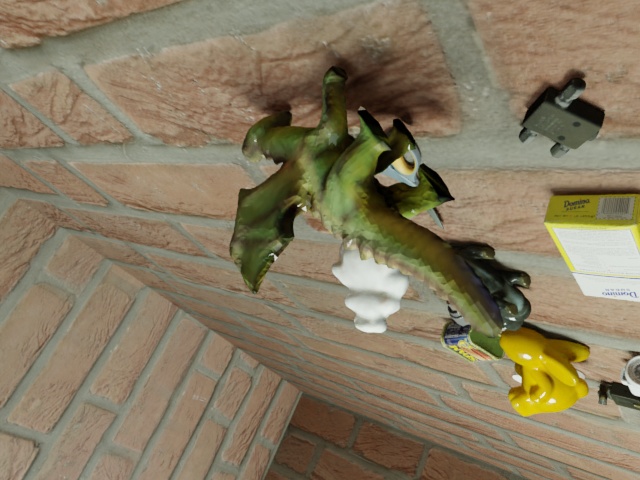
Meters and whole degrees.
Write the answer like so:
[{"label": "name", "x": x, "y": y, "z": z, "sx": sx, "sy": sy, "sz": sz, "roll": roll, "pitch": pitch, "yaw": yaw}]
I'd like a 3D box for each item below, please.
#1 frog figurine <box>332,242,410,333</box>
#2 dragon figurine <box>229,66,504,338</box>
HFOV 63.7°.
[{"label": "frog figurine", "x": 0.080, "y": 0.065, "z": 0.852, "sx": 0.138, "sy": 0.162, "sz": 0.120, "roll": 14, "pitch": 152, "yaw": 27}, {"label": "dragon figurine", "x": 0.002, "y": -0.028, "z": 0.562, "sx": 0.240, "sy": 0.420, "sz": 0.121, "roll": -38, "pitch": 138, "yaw": 23}]
